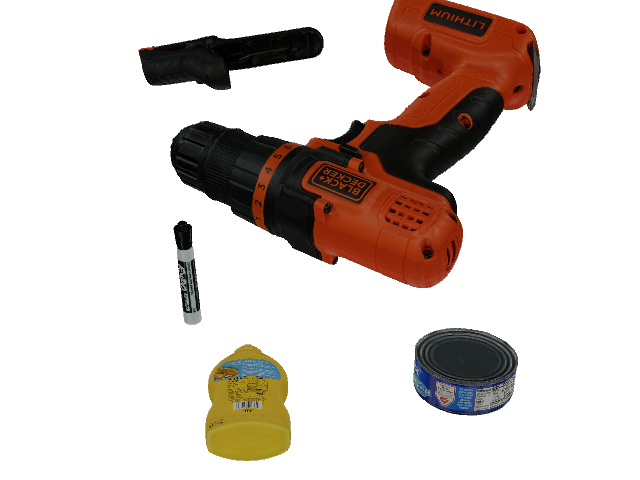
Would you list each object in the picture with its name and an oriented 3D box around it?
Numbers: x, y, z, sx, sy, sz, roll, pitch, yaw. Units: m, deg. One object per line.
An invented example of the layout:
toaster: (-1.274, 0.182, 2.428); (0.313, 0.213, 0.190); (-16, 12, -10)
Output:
mustard bottle: (-0.086, 0.182, 1.272); (0.096, 0.058, 0.191); (-3, 27, -3)
power drill: (0.029, -0.068, 0.625); (0.185, 0.187, 0.057); (24, -32, 25)
tuna can: (0.121, 0.109, 0.894); (0.086, 0.034, 0.086); (2, 26, -1)
clamp: (-0.083, -0.152, 0.883); (0.120, 0.039, 0.172); (-18, 21, -36)
marker: (-0.139, 0.034, 1.113); (0.020, 0.121, 0.020); (-2, 31, 1)
